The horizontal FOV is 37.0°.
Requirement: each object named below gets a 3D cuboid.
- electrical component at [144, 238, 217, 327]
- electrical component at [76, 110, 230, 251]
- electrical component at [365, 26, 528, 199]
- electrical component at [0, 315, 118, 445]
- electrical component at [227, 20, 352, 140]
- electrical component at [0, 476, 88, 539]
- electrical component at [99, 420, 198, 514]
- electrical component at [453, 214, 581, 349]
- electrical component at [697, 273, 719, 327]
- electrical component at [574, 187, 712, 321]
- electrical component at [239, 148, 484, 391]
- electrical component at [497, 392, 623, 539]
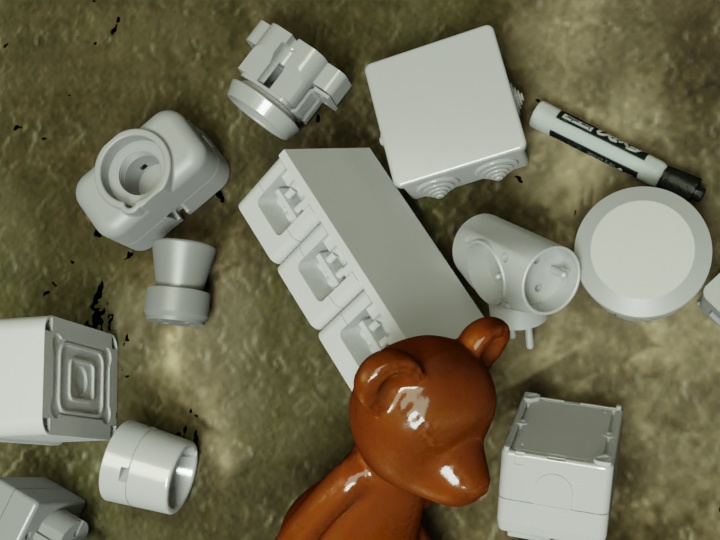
[{"bbox_3d":[-0.124,0.009,0.742,0.045,0.045,0.055,3,80,15],"label":"electrical component"},{"bbox_3d":[-0.147,-0.063,0.755,0.095,0.059,0.053,-39,72,5],"label":"electrical component"},{"bbox_3d":[0.059,-0.101,0.714,0.100,0.048,0.099,-16,76,11],"label":"electrical component"},{"bbox_3d":[-0.211,0.075,0.716,0.057,0.113,0.078,-4,78,11],"label":"electrical component"},{"bbox_3d":[-0.054,-0.128,0.744,0.078,0.058,0.057,36,87,18],"label":"electrical component"},{"bbox_3d":[-0.209,0.176,0.720,0.077,0.066,0.047,24,86,18],"label":"electrical component"},{"bbox_3d":[-0.140,0.133,0.718,0.047,0.055,0.055,13,83,13],"label":"electrical component"},{"bbox_3d":[0.098,0.012,0.675,0.044,0.077,0.079,-19,116,-22],"label":"electrical component"},{"bbox_3d":[0.283,0.038,0.621,0.089,0.062,0.150,-44,72,3],"label":"electrical component"},{"bbox_3d":[0.174,-0.008,0.664,0.080,0.051,0.080,-3,79,14],"label":"electrical component"},{"bbox_3d":[0.000,0.000,0.682,0.062,0.089,0.150,-44,70,32],"label":"electrical component"},{"bbox_3d":[0.121,0.117,0.640,0.062,0.096,0.061,7,109,16],"label":"electrical component"}]
